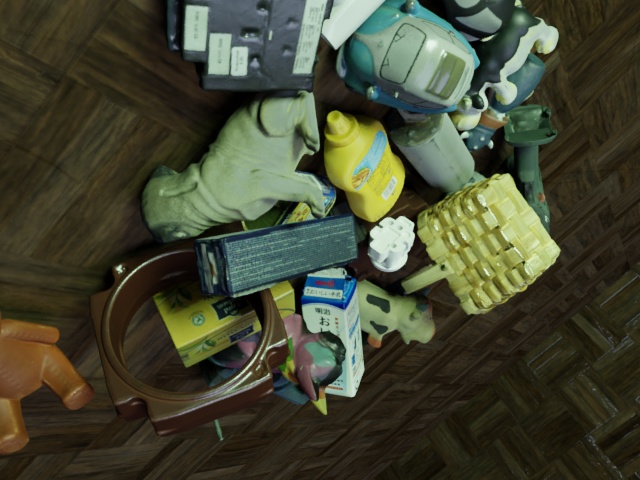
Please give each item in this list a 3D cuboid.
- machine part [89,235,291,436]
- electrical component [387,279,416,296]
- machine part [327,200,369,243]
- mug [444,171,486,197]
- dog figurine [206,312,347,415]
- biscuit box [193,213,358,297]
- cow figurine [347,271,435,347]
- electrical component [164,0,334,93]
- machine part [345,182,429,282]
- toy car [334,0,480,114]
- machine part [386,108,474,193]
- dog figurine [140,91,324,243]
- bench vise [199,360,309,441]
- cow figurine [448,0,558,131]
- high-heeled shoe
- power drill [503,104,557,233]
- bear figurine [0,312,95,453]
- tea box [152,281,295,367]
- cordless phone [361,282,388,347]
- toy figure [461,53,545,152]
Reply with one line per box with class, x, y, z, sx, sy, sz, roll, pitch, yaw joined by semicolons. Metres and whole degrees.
machine part;-0.149;0.105;0.625;0.201;0.201;0.087;-17;153;-15
electrical component;0.171;0.119;1.096;0.048;0.075;0.119;-23;143;-21
machine part;-0.002;-0.002;0.776;0.139;0.039;0.084;-24;110;-4
mug;0.265;-0.067;0.932;0.109;0.081;0.107;-20;137;-16
dog figurine;-0.071;0.167;0.785;0.191;0.219;0.108;-31;145;-10
biscuit box;-0.041;0.013;0.612;0.059;0.062;0.202;-3;-174;45
cow figurine;0.112;0.120;0.943;0.127;0.195;0.085;-64;176;28
electrical component;-0.063;-0.188;0.456;0.134;0.058;0.114;-3;136;-21
machine part;0.105;-0.010;0.875;0.179;0.056;0.179;-25;146;-19
toy car;0.103;-0.181;0.563;0.161;0.103;0.109;17;112;-25
machine part;0.157;-0.129;0.747;0.079;0.079;0.243;-43;148;12
dog figurine;-0.098;-0.088;0.555;0.191;0.172;0.121;-4;180;-4
bench vise;-0.085;0.240;0.944;0.240;0.129;0.223;40;83;-40
cow figurine;0.214;-0.218;0.690;0.098;0.068;0.167;8;126;-45
high-heeled shoe;0.109;-0.269;0.549;0.249;0.086;0.145;5;165;-24
power drill;0.337;-0.096;0.862;0.086;0.232;0.207;-9;133;20
bear figurine;-0.338;0.121;0.554;0.120;0.132;0.195;-33;156;-21
tea box;-0.130;0.086;0.735;0.170;0.098;0.068;-26;148;-19
cordless phone;0.108;0.157;1.100;0.146;0.089;0.184;-47;158;15
toy figure;0.258;-0.195;0.774;0.154;0.064;0.058;-57;-179;38
